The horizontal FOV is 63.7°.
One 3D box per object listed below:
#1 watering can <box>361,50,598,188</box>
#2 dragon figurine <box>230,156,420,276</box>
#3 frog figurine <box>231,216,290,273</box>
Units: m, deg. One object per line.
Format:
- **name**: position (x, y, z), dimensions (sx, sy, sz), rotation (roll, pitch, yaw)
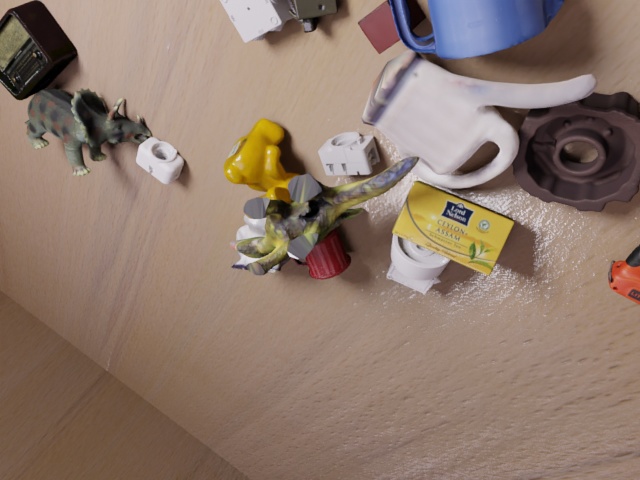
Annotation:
- **watering can**: position (0.181, -0.177, 0.699), dimensions (0.224, 0.105, 0.343), rotation (36, 159, -2)
- **dragon figurine**: position (0.003, -0.045, 0.896), dimensions (0.407, 0.244, 0.122), rotation (-22, 89, 20)
- **frog figurine**: position (-0.121, -0.015, 1.112), dimensions (0.137, 0.123, 0.159), rotation (7, 96, 40)
